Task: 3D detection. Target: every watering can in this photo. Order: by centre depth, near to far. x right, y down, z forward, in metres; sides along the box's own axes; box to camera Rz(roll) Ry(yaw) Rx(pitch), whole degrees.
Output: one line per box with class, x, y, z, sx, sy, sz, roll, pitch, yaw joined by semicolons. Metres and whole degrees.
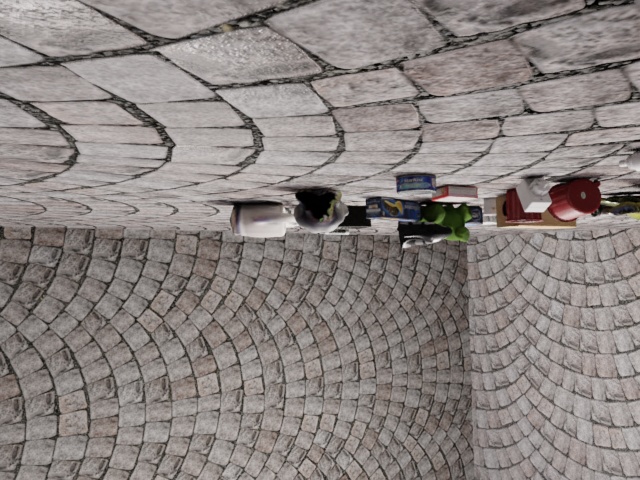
watering can;-0.169;-0.059;1.638;0.224;0.104;0.346;1;178;-3

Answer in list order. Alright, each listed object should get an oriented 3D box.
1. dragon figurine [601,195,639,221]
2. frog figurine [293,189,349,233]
dragon figurine;0.834;-0.084;1.345;0.410;0.122;0.243;1;-175;-16
frog figurine;0.004;-0.067;1.337;0.137;0.124;0.157;-20;165;0
